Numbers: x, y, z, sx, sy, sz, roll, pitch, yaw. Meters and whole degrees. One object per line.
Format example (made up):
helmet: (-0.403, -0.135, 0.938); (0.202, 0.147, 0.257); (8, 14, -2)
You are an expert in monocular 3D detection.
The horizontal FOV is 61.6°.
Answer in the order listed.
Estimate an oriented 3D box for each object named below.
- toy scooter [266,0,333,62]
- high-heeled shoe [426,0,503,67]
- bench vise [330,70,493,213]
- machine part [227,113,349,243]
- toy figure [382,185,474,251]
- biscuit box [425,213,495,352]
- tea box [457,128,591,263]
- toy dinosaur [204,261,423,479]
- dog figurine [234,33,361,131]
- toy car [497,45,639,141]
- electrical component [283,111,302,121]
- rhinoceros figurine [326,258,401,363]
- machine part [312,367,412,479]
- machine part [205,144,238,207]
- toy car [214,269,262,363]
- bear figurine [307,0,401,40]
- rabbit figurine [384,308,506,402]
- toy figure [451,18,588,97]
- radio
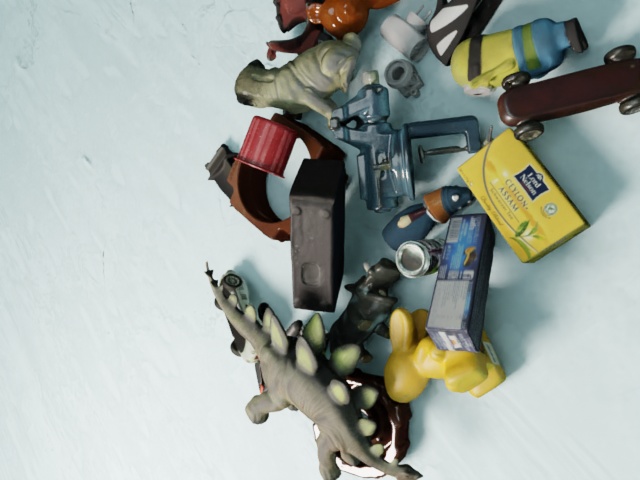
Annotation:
toy scooter: (-0.046, -0.400, 0.998); (0.135, 0.075, 0.183); (-12, 84, 24)
high-heeled shoe: (0.268, -0.358, 0.786); (0.249, 0.086, 0.145); (-10, 86, 37)
bench vise: (0.143, -0.158, 0.834); (0.241, 0.129, 0.223); (-4, 86, 13)
machine part: (-0.061, -0.112, 0.991); (0.201, 0.087, 0.201); (39, 110, 30)
toy figure: (0.168, -0.040, 0.842); (0.154, 0.064, 0.058); (-37, 88, 22)
biscuit box: (0.202, 0.055, 0.757); (0.059, 0.062, 0.203); (-3, 49, 32)
tea box: (0.286, -0.061, 0.762); (0.098, 0.068, 0.170); (-41, 65, 26)
toy dinosaur: (-0.034, 0.211, 0.849); (0.472, 0.105, 0.198); (33, 119, 21)
dog figurine: (-0.040, -0.289, 0.914); (0.191, 0.121, 0.172); (20, 99, -3)
toy car: (0.342, -0.195, 0.721); (0.202, 0.053, 0.089); (-13, 75, 8)
electrical component: (-0.049, -0.280, 1.015); (0.078, 0.045, 0.102); (20, 99, 32)
rhinoceros figurine: (0.077, 0.116, 0.887); (0.190, 0.073, 0.112); (-61, 27, 28)
machine part: (0.070, 0.303, 0.898); (0.180, 0.056, 0.179); (-1, 88, 33)
machine part: (-0.188, -0.130, 1.107); (0.084, 0.039, 0.139); (-42, 64, 19)
toy car: (-0.155, 0.144, 1.038); (0.202, 0.056, 0.073); (60, 136, 39)
bear figurine: (0.074, -0.412, 0.883); (0.196, 0.132, 0.120); (-42, 103, 12)
rabbit figurine: (0.161, 0.175, 0.804); (0.173, 0.122, 0.162); (-38, 63, 28)
toy figure: (0.279, -0.267, 0.771); (0.180, 0.082, 0.089); (-15, 76, 36)
radio: (-0.002, -0.003, 0.860); (0.073, 0.131, 0.229); (4, 123, 9)
